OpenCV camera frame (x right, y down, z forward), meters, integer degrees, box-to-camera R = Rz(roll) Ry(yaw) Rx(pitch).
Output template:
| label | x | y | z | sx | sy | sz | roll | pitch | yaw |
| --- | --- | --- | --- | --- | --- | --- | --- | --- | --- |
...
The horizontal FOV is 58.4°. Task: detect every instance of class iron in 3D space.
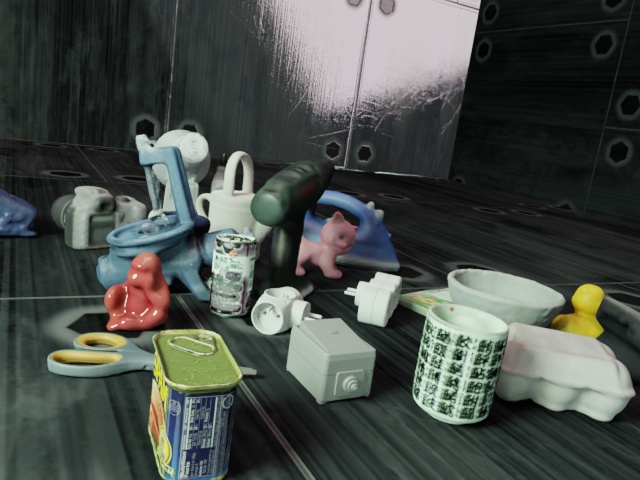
| label | x | y | z | sx | sy | sz | roll | pitch | yaw |
| --- | --- | --- | --- | --- | --- | --- | --- | --- | --- |
| iron | 0.042 | -0.030 | 1.139 | 0.257 | 0.141 | 0.119 | 11 | 13 | 12 |

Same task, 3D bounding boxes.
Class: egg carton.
| label | x | y | z | sx | sy | sz | roll | pitch | yaw |
| --- | --- | --- | --- | --- | --- | --- | --- | --- | --- |
| egg carton | 0.266 | 0.146 | 0.647 | 0.150 | 0.069 | 0.107 | 10 | 12 | 8 |

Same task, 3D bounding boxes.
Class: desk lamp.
| label | x | y | z | sx | sy | sz | roll | pitch | yaw |
| --- | --- | --- | --- | --- | --- | --- | --- | --- | --- |
| desk lamp | -0.268 | -0.110 | 1.134 | 0.118 | 0.213 | 0.202 | 2 | 13 | -24 |

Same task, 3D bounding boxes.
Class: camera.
| label | x | y | z | sx | sy | sz | roll | pitch | yaw |
| --- | --- | --- | --- | --- | --- | --- | --- | --- | --- |
| camera | -0.407 | -0.050 | 1.033 | 0.136 | 0.101 | 0.144 | 17 | 15 | 36 |

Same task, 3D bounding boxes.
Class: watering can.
| label | x | y | z | sx | sy | sz | roll | pitch | yaw |
| --- | --- | --- | --- | --- | --- | --- | --- | --- | --- |
| watering can | -0.142 | -0.062 | 1.040 | 0.173 | 0.194 | 0.101 | 7 | 12 | -3 |

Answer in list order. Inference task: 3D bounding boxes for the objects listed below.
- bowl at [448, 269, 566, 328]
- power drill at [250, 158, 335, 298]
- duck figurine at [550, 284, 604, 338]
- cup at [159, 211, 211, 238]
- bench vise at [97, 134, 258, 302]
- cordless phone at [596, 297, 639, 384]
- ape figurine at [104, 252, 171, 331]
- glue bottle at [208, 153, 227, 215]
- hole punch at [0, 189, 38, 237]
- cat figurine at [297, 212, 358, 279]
| label | x | y | z | sx | sy | sz | roll | pitch | yaw |
| --- | --- | --- | --- | --- | --- | --- | --- | --- | --- |
| bowl | 0.265 | 0.100 | 0.843 | 0.167 | 0.075 | 0.167 | 8 | 12 | -1 |
| power drill | -0.040 | -0.020 | 0.881 | 0.075 | 0.208 | 0.230 | 12 | 13 | 17 |
| duck figurine | 0.396 | 0.109 | 0.860 | 0.105 | 0.086 | 0.077 | -2 | 16 | -38 |
| cup | -0.217 | 0.011 | 0.891 | 0.092 | 0.095 | 0.117 | 2 | 14 | -25 |
| bench vise | -0.195 | -0.031 | 0.800 | 0.208 | 0.220 | 0.121 | 0 | 15 | -33 |
| cordless phone | 0.440 | 0.087 | 0.757 | 0.094 | 0.185 | 0.147 | 6 | 12 | -9 |
| ape figurine | -0.211 | 0.059 | 0.681 | 0.077 | 0.092 | 0.076 | 13 | 13 | 24 |
| glue bottle | -0.210 | -0.096 | 1.204 | 0.037 | 0.173 | 0.078 | 4 | 13 | -18 |
| hole punch | -0.547 | -0.057 | 0.998 | 0.101 | 0.091 | 0.108 | -2 | 16 | -38 |
| cat figurine | 0.009 | 0.004 | 1.019 | 0.128 | 0.118 | 0.067 | 5 | 13 | -14 |
